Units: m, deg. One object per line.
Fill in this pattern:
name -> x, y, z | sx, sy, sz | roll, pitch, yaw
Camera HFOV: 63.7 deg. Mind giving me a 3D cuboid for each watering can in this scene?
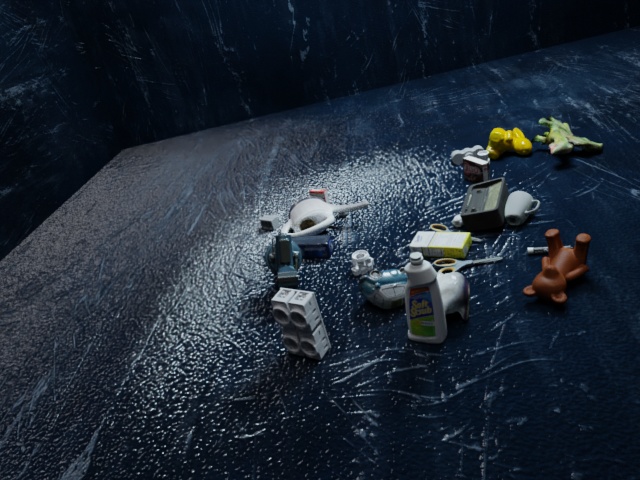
watering can -> 0.006, -0.099, 1.974 | 0.348, 0.102, 0.228 | -23, 28, -3

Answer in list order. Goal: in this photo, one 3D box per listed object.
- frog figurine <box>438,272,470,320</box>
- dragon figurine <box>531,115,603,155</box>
frog figurine -> 0.317, 0.146, 1.378 | 0.159, 0.120, 0.141 | 4, 51, 12
dragon figurine -> 0.994, -0.398, 2.038 | 0.414, 0.119, 0.246 | -19, 44, -39
